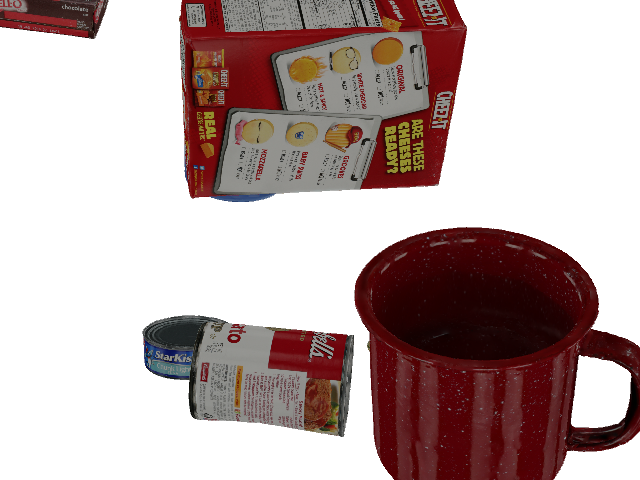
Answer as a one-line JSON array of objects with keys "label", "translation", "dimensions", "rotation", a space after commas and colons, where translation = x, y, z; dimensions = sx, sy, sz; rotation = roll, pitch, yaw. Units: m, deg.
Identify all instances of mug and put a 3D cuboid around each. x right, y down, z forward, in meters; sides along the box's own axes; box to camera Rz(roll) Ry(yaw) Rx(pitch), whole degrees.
[{"label": "mug", "translation": [0.073, 0.054, 0.428], "dimensions": [0.117, 0.081, 0.093], "rotation": [7, 34, 16]}]

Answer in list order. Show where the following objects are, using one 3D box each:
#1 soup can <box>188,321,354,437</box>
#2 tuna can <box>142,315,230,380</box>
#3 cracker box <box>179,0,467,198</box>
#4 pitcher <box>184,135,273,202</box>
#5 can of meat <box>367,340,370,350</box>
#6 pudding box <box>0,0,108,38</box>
[{"label": "soup can", "translation": [-0.031, 0.092, 0.714], "dimensions": [0.102, 0.068, 0.068], "rotation": [5, 0, 5]}, {"label": "tuna can", "translation": [-0.125, 0.101, 1.009], "dimensions": [0.086, 0.034, 0.086], "rotation": [1, 16, 0]}, {"label": "cracker box", "translation": [-0.004, -0.119, 0.860], "dimensions": [0.213, 0.072, 0.164], "rotation": [-4, -43, -8]}, {"label": "pitcher", "translation": [-0.070, -0.165, 1.095], "dimensions": [0.144, 0.243, 0.149], "rotation": [-7, 29, -26]}, {"label": "can of meat", "translation": [0.089, 0.115, 0.960], "dimensions": [0.058, 0.084, 0.101], "rotation": [7, 26, 30]}, {"label": "pudding box", "translation": [-0.229, -0.218, 0.918], "dimensions": [0.090, 0.039, 0.113], "rotation": [7, 35, -5]}]
